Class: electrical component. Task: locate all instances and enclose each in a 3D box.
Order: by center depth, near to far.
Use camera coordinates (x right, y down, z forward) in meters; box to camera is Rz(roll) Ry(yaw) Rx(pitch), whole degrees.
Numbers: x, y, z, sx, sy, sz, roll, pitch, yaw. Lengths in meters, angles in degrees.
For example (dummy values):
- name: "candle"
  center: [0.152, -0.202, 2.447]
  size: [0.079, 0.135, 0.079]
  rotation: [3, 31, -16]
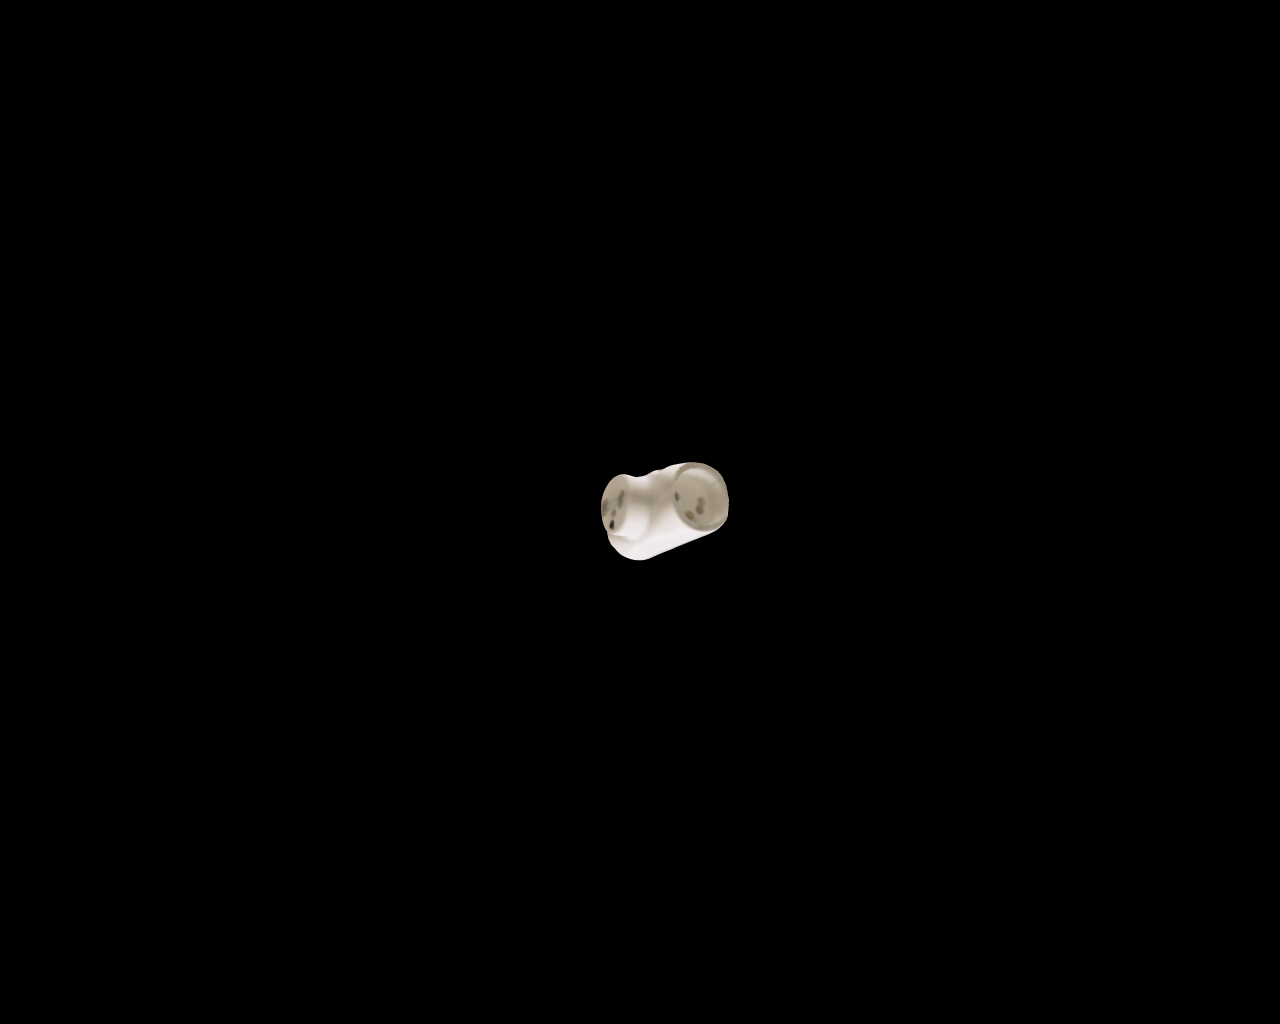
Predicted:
- name: "electrical component"
  center: [0.001, -0.003, 0.650]
  size: [0.079, 0.044, 0.077]
  rotation: [11, -21, -30]
